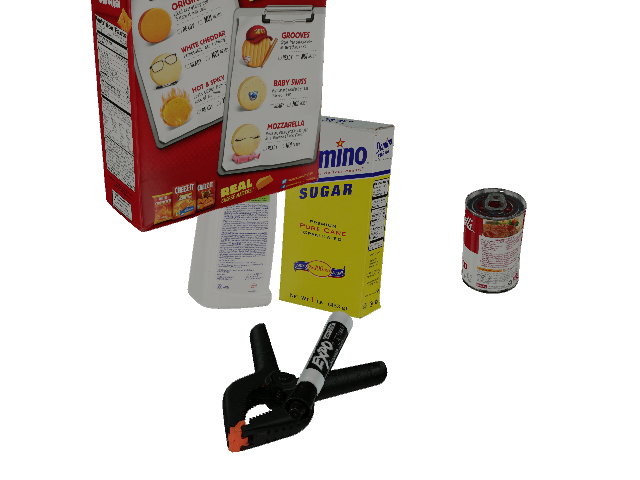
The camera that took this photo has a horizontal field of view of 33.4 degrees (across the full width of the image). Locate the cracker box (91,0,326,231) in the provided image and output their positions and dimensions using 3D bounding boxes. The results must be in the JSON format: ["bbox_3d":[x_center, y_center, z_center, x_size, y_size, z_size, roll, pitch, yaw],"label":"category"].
[{"bbox_3d":[-0.080,-0.131,0.780,0.163,0.214,0.072,-19,34,-33],"label":"cracker box"}]

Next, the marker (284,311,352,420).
[{"bbox_3d":[-0.001,0.087,0.749,0.020,0.020,0.121,0,26,18],"label":"marker"}]

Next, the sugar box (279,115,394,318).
[{"bbox_3d":[0.013,-0.024,0.988,0.093,0.176,0.048,10,17,29],"label":"sugar box"}]

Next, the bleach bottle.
[{"bbox_3d":[-0.089,-0.047,1.242,0.102,0.251,0.068,-1,21,-33],"label":"bleach bottle"}]

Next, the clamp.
[{"bbox_3d":[-0.030,0.157,1.110,0.165,0.036,0.209,12,26,15],"label":"clamp"}]

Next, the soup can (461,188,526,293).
[{"bbox_3d":[0.196,0.001,1.212,0.068,0.102,0.068,-1,32,1],"label":"soup can"}]
